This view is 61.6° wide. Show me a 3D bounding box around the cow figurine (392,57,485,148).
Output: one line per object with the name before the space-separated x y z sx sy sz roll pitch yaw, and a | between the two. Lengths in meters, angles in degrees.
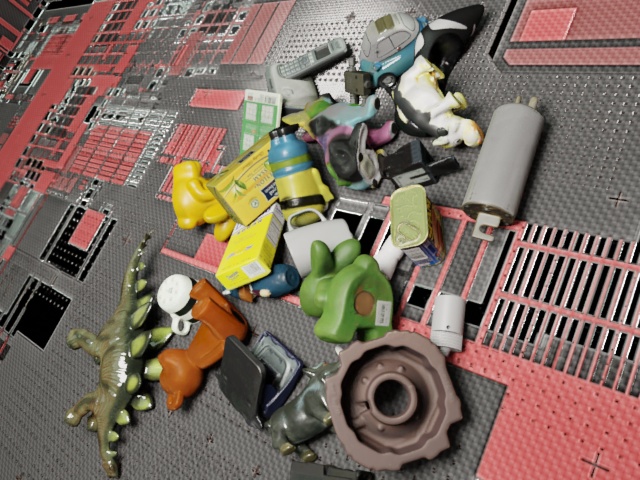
cow figurine | 0.183 -0.199 0.855 0.098 0.068 0.167 -40 70 28

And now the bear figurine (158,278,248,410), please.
bear figurine | -0.225 0.184 0.934 0.196 0.131 0.120 -41 24 3

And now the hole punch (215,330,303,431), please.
hole punch | -0.098 0.217 0.865 0.142 0.092 0.115 33 116 38

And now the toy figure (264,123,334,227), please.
toy figure | -0.047 -0.111 0.953 0.089 0.180 0.082 -27 16 -30

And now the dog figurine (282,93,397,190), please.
dog figurine | 0.021 -0.184 0.985 0.219 0.108 0.191 8 73 41

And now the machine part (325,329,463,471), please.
machine part | 0.093 0.207 0.702 0.179 0.056 0.179 -1 73 2

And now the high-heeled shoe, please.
high-heeled shoe | 0.218 -0.292 0.927 0.249 0.086 0.145 -44 52 13

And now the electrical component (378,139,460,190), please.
electrical component | 0.162 -0.123 0.872 0.119 0.074 0.048 -20 56 29

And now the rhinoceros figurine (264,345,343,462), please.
rhinoceros figurine | 0.004 0.237 0.787 0.190 0.073 0.112 -44 39 8

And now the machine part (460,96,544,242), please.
machine part | 0.269 -0.110 0.790 0.079 0.079 0.243 12 73 38

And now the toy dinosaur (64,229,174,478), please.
toy dinosaur | -0.381 0.207 1.044 0.199 0.105 0.471 -15 66 18

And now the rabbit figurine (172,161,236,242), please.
rabbit figurine | -0.204 -0.086 1.077 0.173 0.121 0.162 -9 52 8

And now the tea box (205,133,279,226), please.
tea box | -0.116 -0.118 1.005 0.169 0.098 0.068 -45 26 -16

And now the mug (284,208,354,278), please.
mug | -0.002 -0.003 0.906 0.107 0.080 0.109 -21 73 -2

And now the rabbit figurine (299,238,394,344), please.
rabbit figurine | 0.018 0.078 0.821 0.170 0.121 0.159 -1 90 57

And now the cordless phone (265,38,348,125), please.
cordless phone | -0.015 -0.330 1.104 0.184 0.088 0.147 -25 53 15

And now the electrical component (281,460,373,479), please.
electrical component | 0.000 0.362 0.725 0.134 0.058 0.115 -6 60 32

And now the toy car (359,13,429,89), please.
toy car | 0.136 -0.366 1.007 0.162 0.102 0.109 -25 55 23

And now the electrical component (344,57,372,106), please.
electrical component | 0.073 -0.300 1.024 0.021 0.093 0.063 -21 30 -30

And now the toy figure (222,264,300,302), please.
toy figure | -0.109 0.079 0.955 0.155 0.064 0.057 -14 96 33
